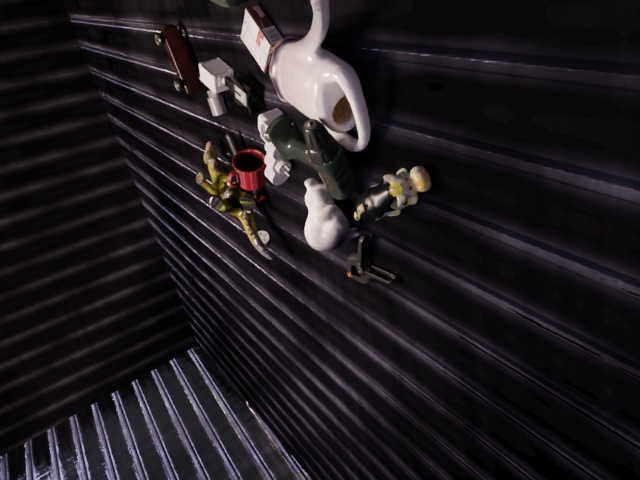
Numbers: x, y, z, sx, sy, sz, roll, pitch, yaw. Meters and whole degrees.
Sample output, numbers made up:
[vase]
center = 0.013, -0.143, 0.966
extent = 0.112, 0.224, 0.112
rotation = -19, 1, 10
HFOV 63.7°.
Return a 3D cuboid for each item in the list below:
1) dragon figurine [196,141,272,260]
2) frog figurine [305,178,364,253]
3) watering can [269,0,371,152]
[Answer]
[dragon figurine]
center = -0.255, -0.120, 1.581
extent = 0.410, 0.122, 0.243
rotation = 60, -179, -2
[frog figurine]
center = 0.003, -0.058, 1.144
extent = 0.158, 0.123, 0.138
rotation = 54, 175, -9
[watering can]
center = -0.005, -0.300, 0.909
extent = 0.227, 0.105, 0.340
rotation = 39, 163, 37
